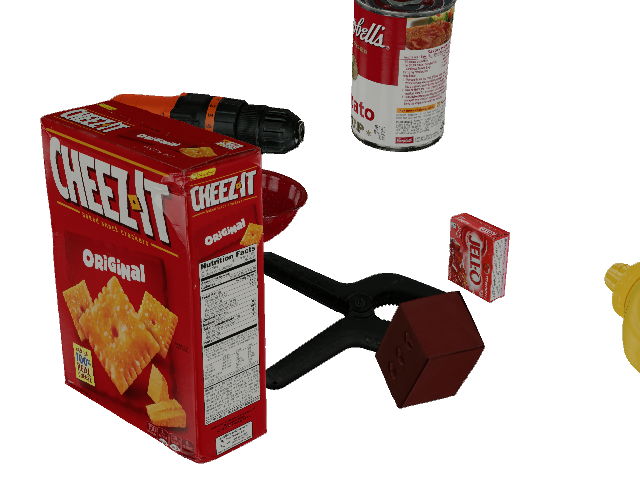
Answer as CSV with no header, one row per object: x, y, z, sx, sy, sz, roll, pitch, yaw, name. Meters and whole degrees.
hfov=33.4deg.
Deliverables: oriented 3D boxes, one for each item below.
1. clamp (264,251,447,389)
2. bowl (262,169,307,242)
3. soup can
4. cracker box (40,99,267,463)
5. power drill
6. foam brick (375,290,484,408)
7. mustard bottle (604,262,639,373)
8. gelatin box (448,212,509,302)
0.033,0.081,1.049,0.210,0.164,0.036,3,-42,-1,clamp
-0.099,-0.037,1.317,0.162,0.055,0.162,4,25,-2,bowl
0.055,-0.121,0.729,0.068,0.102,0.068,0,34,-1,soup can
-0.117,0.026,0.740,0.164,0.214,0.071,21,31,40,cracker box
-0.102,-0.045,0.987,0.184,0.188,0.057,7,30,15,power drill
0.083,0.084,0.819,0.051,0.053,0.078,-9,-35,-21,foam brick
0.238,0.062,0.631,0.096,0.058,0.192,-20,32,-20,mustard bottle
0.189,0.020,1.284,0.030,0.089,0.073,-20,33,-32,gelatin box
